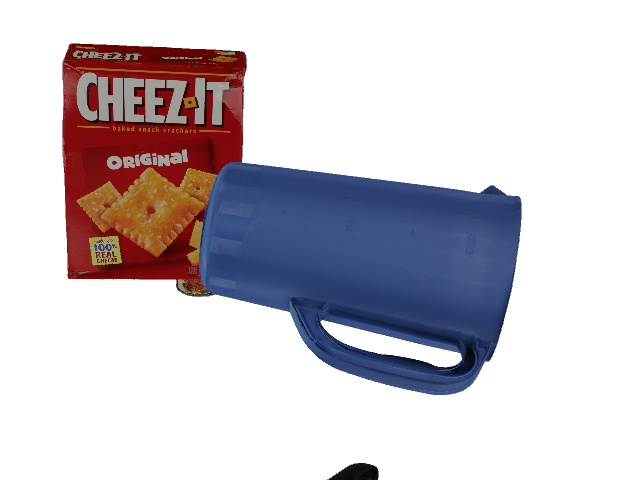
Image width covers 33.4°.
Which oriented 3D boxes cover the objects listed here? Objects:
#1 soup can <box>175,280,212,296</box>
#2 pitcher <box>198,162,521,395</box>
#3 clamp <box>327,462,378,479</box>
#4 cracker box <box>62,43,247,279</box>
[{"bbox_3d":[-0.150,0.010,1.329,0.068,0.102,0.068,-1,25,0],"label":"soup can"},{"bbox_3d":[0.030,0.019,0.841,0.243,0.145,0.149,10,15,4],"label":"pitcher"},{"bbox_3d":[-0.046,0.198,0.634,0.210,0.036,0.164,-4,28,1],"label":"clamp"},{"bbox_3d":[-0.155,-0.069,1.000,0.164,0.214,0.072,1,24,-7],"label":"cracker box"}]
